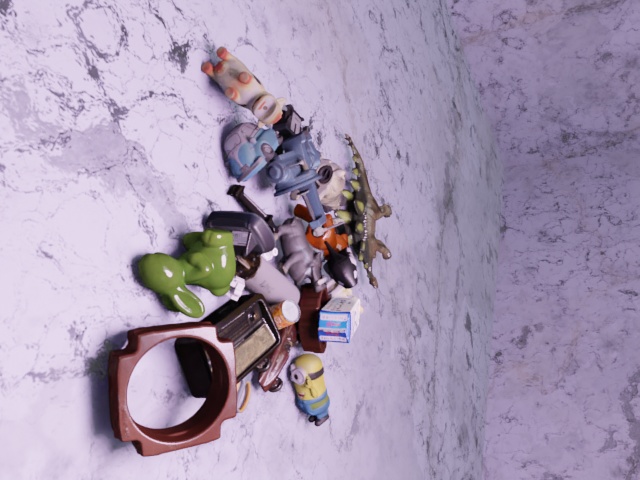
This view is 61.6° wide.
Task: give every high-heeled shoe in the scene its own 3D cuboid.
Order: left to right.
[{"bbox_3d":[0.068,0.088,1.330,0.145,0.086,0.248,57,2,27],"label":"high-heeled shoe"}]

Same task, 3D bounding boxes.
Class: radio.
[{"bbox_3d":[-0.181,0.206,1.092,0.229,0.073,0.131,-36,110,-56],"label":"radio"}]

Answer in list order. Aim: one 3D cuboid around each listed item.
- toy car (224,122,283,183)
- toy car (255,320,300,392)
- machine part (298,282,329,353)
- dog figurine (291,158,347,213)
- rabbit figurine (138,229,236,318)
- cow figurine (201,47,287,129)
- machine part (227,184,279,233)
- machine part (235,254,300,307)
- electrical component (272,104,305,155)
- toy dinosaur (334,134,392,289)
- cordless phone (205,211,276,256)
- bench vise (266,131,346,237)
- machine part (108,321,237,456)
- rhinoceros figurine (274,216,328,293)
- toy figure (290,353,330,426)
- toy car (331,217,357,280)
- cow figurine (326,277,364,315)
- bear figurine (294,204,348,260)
[{"bbox_3d":[-0.155,-0.208,1.186,0.103,0.109,0.162,43,37,-18],"label":"toy car"},{"bbox_3d":[-0.092,0.260,1.248,0.202,0.053,0.089,-67,146,-49],"label":"toy car"},{"bbox_3d":[-0.014,0.194,1.352,0.179,0.056,0.179,-2,90,-80],"label":"machine part"},{"bbox_3d":[0.037,-0.137,1.430,0.190,0.173,0.121,19,80,-49],"label":"dog figurine"},{"bbox_3d":[-0.255,0.061,0.996,0.170,0.121,0.159,-10,101,-41],"label":"rabbit figurine"},{"bbox_3d":[-0.152,-0.313,1.149,0.195,0.085,0.127,47,13,24],"label":"cow figurine"},{"bbox_3d":[-0.150,-0.067,1.205,0.039,0.084,0.138,-48,118,-16],"label":"machine part"},{"bbox_3d":[-0.118,0.099,1.217,0.243,0.079,0.079,49,46,-46],"label":"machine part"},{"bbox_3d":[-0.084,-0.275,1.363,0.074,0.048,0.119,42,49,-48],"label":"electrical component"},{"bbox_3d":[0.132,-0.084,1.641,0.198,0.105,0.471,4,78,-55],"label":"toy dinosaur"},{"bbox_3d":[-0.137,-0.007,1.136,0.184,0.147,0.088,9,85,-58],"label":"cordless phone"},{"bbox_3d":[-0.035,-0.128,1.271,0.240,0.129,0.223,68,20,-8],"label":"bench vise"},{"bbox_3d":[-0.247,0.243,0.906,0.201,0.087,0.201,-3,91,-32],"label":"machine part"},{"bbox_3d":[-0.047,0.039,1.284,0.190,0.112,0.073,66,-11,-2],"label":"rhinoceros figurine"},{"bbox_3d":[-0.021,0.367,1.335,0.089,0.082,0.180,-40,117,-50],"label":"toy figure"},{"bbox_3d":[0.056,0.036,1.540,0.073,0.056,0.201,-14,97,-52],"label":"toy car"},{"bbox_3d":[0.058,0.178,1.498,0.098,0.068,0.167,-43,131,-5],"label":"cow figurine"},{"bbox_3d":[0.001,-0.003,1.412,0.195,0.132,0.120,50,58,-70],"label":"bear figurine"}]
